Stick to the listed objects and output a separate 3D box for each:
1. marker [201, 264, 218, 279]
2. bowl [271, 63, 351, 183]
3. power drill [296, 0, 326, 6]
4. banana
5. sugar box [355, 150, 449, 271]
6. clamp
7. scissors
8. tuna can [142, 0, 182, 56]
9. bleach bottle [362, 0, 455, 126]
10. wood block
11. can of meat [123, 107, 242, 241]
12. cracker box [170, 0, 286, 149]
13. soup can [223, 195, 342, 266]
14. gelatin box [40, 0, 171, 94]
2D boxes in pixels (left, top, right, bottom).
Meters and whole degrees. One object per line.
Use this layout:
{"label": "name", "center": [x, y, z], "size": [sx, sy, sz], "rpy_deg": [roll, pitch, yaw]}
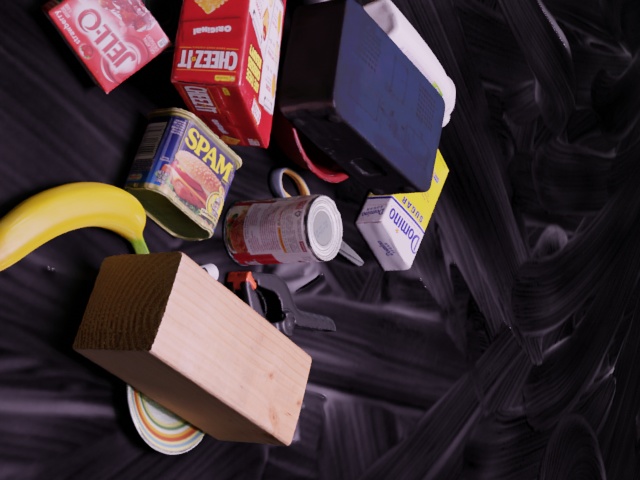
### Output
{"label": "marker", "center": [-0.138, 0.040, 0.990], "size": [0.120, 0.020, 0.020], "rpy_deg": [-14, 99, -56]}
{"label": "bowl", "center": [-0.011, -0.141, 1.169], "size": [0.161, 0.055, 0.162], "rpy_deg": [8, 81, -56]}
{"label": "power drill", "center": [0.019, -0.337, 1.229], "size": [0.187, 0.057, 0.184], "rpy_deg": [-32, 113, -54]}
{"label": "banana", "center": [-0.203, -0.013, 0.877], "size": [0.197, 0.037, 0.069], "rpy_deg": [-6, 90, -57]}
{"label": "sugar box", "center": [0.107, -0.056, 1.353], "size": [0.093, 0.048, 0.176], "rpy_deg": [56, 43, -38]}
{"label": "clamp", "center": [-0.045, 0.099, 1.112], "size": [0.171, 0.039, 0.120], "rpy_deg": [44, 46, -41]}
{"label": "scissors", "center": [-0.008, 0.001, 1.198], "size": [0.201, 0.016, 0.096], "rpy_deg": [55, 46, -39]}
{"label": "tuna can", "center": [-0.155, -0.210, 0.971], "size": [0.086, 0.034, 0.086], "rpy_deg": [8, 81, -57]}
{"label": "bleach bottle", "center": [0.100, -0.199, 1.323], "size": [0.250, 0.103, 0.068], "rpy_deg": [37, 30, -58]}
{"label": "wood block", "center": [-0.104, 0.099, 0.933], "size": [0.205, 0.091, 0.090], "rpy_deg": [44, 52, -45]}
{"label": "can of meat", "center": [-0.127, -0.058, 0.982], "size": [0.102, 0.058, 0.084], "rpy_deg": [44, 55, -46]}
{"label": "cracker box", "center": [-0.081, -0.214, 1.006], "size": [0.164, 0.072, 0.213], "rpy_deg": [67, 29, -74]}
{"label": "soup can", "center": [-0.037, -0.010, 1.074], "size": [0.068, 0.102, 0.068], "rpy_deg": [8, 81, -57]}
{"label": "gelatin box", "center": [-0.180, -0.180, 0.903], "size": [0.073, 0.030, 0.089], "rpy_deg": [-39, 126, -10]}
